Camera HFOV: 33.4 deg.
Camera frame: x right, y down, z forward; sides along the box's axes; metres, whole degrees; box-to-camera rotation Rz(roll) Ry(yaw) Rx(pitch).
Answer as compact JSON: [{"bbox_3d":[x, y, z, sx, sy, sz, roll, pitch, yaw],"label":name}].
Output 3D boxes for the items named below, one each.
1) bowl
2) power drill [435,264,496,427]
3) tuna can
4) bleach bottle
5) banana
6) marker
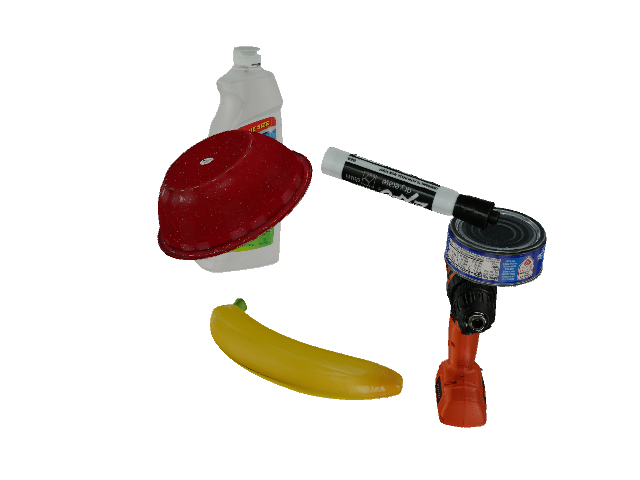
[{"bbox_3d":[-0.091,-0.054,0.986,0.162,0.055,0.162,-21,31,13],"label":"bowl"},{"bbox_3d":[0.160,0.106,1.159,0.057,0.188,0.184,4,25,4],"label":"power drill"},{"bbox_3d":[0.152,0.004,0.925,0.086,0.034,0.086,2,29,-1],"label":"tuna can"},{"bbox_3d":[-0.093,-0.094,1.219,0.102,0.251,0.068,-8,21,-26],"label":"bleach bottle"},{"bbox_3d":[-0.027,0.085,0.835,0.069,0.037,0.198,-28,36,-35],"label":"banana"},{"bbox_3d":[0.059,-0.034,0.696,0.121,0.020,0.020,20,6,15],"label":"marker"}]
